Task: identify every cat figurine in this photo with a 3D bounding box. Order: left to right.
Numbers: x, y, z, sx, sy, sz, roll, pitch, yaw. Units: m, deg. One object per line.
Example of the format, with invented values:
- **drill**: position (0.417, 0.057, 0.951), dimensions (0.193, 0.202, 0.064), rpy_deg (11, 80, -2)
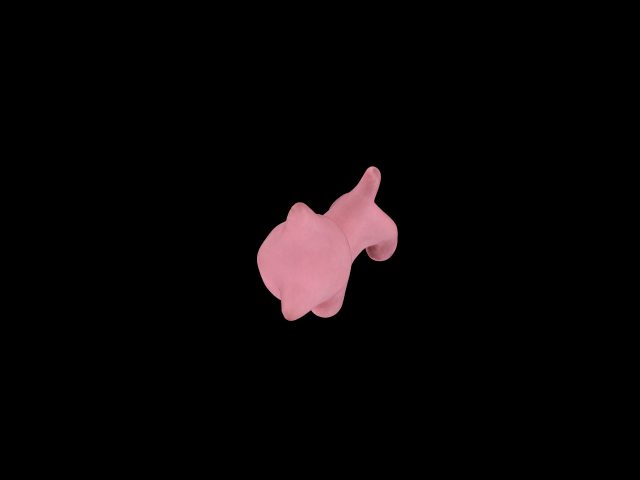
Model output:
- **cat figurine**: position (0.004, 0.001, 0.400), dimensions (0.067, 0.118, 0.128), rpy_deg (37, 71, 15)
